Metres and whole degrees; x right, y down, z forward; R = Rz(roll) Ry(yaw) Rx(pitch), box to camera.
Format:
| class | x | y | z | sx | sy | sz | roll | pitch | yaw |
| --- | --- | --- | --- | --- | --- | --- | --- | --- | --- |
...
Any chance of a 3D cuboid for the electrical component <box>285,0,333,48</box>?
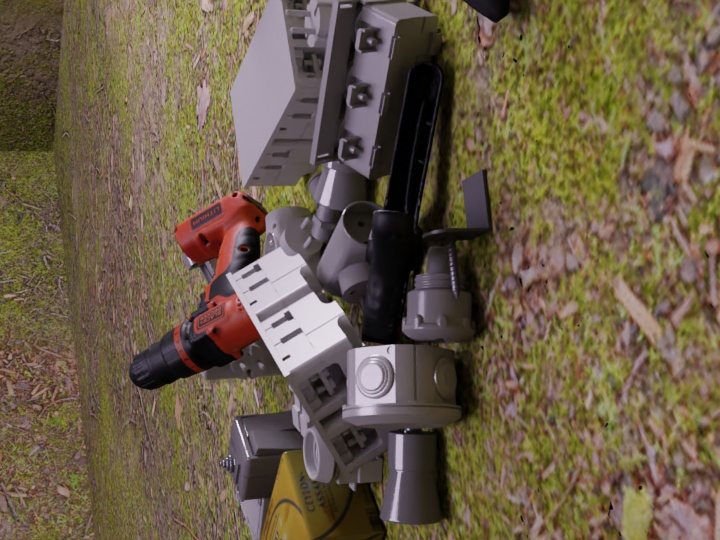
| class | x | y | z | sx | sy | sz | roll | pitch | yaw |
| --- | --- | --- | --- | --- | --- | --- | --- | --- | --- |
| electrical component | -0.020 | -0.190 | 0.831 | 0.047 | 0.076 | 0.083 | 116 | 145 | -52 |

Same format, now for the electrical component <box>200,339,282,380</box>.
| class | x | y | z | sx | sy | sz | roll | pitch | yaw |
| --- | --- | --- | --- | --- | --- | --- | --- | --- | --- |
| electrical component | -0.119 | 0.090 | 1.108 | 0.076 | 0.083 | 0.047 | -145 | 56 | -65 |

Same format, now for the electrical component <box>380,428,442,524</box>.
| class | x | y | z | sx | sy | sz | roll | pitch | yaw |
| --- | --- | --- | --- | --- | --- | --- | --- | --- | --- |
| electrical component | 0.037 | 0.144 | 0.764 | 0.044 | 0.044 | 0.065 | 171 | 101 | -69 |

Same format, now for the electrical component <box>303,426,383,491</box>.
| class | x | y | z | sx | sy | sz | roll | pitch | yaw |
| --- | --- | --- | --- | --- | --- | --- | --- | --- | --- |
| electrical component | -0.014 | 0.147 | 0.876 | 0.048 | 0.055 | 0.066 | -152 | 62 | -66 |

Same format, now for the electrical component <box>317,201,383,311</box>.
| class | x | y | z | sx | sy | sz | roll | pitch | yaw |
| --- | --- | --- | --- | --- | --- | --- | --- | --- | --- |
| electrical component | 0.000 | 0.000 | 0.843 | 0.077 | 0.043 | 0.079 | 118 | 143 | -53 |

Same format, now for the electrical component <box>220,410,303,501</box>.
| class | x | y | z | sx | sy | sz | roll | pitch | yaw |
| --- | --- | --- | --- | --- | --- | --- | --- | --- | --- |
| electrical component | -0.082 | 0.169 | 1.000 | 0.061 | 0.096 | 0.061 | -118 | 33 | -50 |

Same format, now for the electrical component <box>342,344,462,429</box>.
| class | x | y | z | sx | sy | sz | roll | pitch | yaw |
| --- | --- | --- | --- | --- | --- | --- | --- | --- | --- |
| electrical component | 0.028 | 0.080 | 0.727 | 0.080 | 0.080 | 0.051 | 150 | 122 | -67 |

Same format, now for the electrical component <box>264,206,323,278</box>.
| class | x | y | z | sx | sy | sz | roll | pitch | yaw |
| --- | --- | --- | --- | --- | --- | --- | --- | --- | --- |
| electrical component | -0.057 | -0.023 | 0.990 | 0.079 | 0.044 | 0.077 | 131 | 134 | -61 |

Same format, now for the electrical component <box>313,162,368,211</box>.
| class | x | y | z | sx | sy | sz | roll | pitch | yaw |
| --- | --- | --- | --- | --- | --- | --- | --- | --- | --- |
| electrical component | -0.013 | -0.081 | 0.866 | 0.045 | 0.045 | 0.055 | -128 | 42 | -57 |

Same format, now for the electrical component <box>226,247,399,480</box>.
| class | x | y | z | sx | sy | sz | roll | pitch | yaw |
| --- | --- | --- | --- | --- | --- | --- | --- | --- | --- |
| electrical component | -0.035 | 0.064 | 0.851 | 0.105 | 0.060 | 0.186 | 62 | 173 | -29 |

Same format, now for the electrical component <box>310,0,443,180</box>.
| class | x | y | z | sx | sy | sz | roll | pitch | yaw |
| --- | --- | --- | --- | --- | --- | --- | --- | --- | --- |
| electrical component | 0.013 | -0.131 | 0.766 | 0.063 | 0.079 | 0.121 | 36 | 128 | 37 |

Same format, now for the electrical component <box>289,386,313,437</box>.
| class | x | y | z | sx | sy | sz | roll | pitch | yaw |
| --- | --- | --- | --- | --- | --- | --- | --- | --- | --- |
| electrical component | -0.038 | 0.115 | 0.952 | 0.066 | 0.048 | 0.055 | -144 | 47 | -64 |

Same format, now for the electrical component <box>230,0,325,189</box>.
| class | x | y | z | sx | sy | sz | roll | pitch | yaw |
| --- | --- | --- | --- | --- | --- | --- | --- | --- | --- |
| electrical component | -0.061 | -0.160 | 0.966 | 0.186 | 0.060 | 0.105 | 132 | 133 | -61 |

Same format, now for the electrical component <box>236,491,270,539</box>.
| class | x | y | z | sx | sy | sz | roll | pitch | yaw |
| --- | --- | --- | --- | --- | --- | --- | --- | --- | --- |
| electrical component | -0.083 | 0.217 | 1.056 | 0.096 | 0.061 | 0.061 | -126 | 39 | -56 |

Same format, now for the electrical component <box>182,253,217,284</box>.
| class | x | y | z | sx | sy | sz | roll | pitch | yaw |
| --- | --- | --- | --- | --- | --- | --- | --- | --- | --- |
| electrical component | -0.151 | -0.007 | 1.206 | 0.057 | 0.078 | 0.058 | 62 | 157 | 8 |

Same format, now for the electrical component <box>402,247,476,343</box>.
| class | x | y | z | sx | sy | sz | roll | pitch | yaw |
| --- | --- | --- | --- | --- | --- | --- | --- | --- | --- |
| electrical component | 0.052 | 0.016 | 0.707 | 0.048 | 0.048 | 0.062 | 161 | 113 | -68 |
